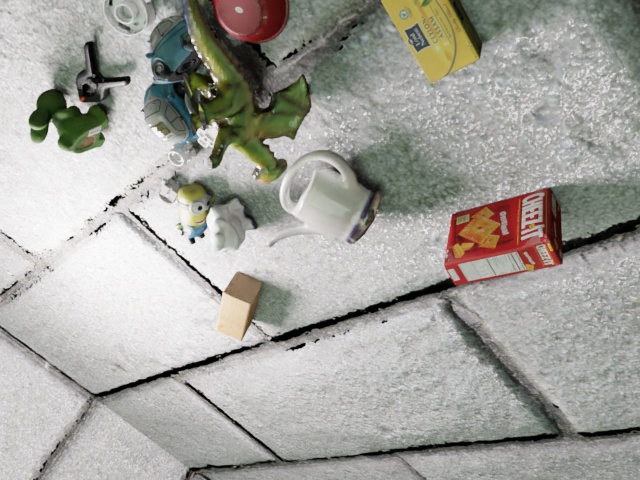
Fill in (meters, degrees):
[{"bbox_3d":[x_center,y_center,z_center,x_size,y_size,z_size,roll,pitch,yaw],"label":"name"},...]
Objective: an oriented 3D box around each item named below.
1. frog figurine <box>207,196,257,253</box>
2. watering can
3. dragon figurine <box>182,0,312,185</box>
[{"bbox_3d":[-0.244,-0.020,1.306,0.123,0.163,0.134,11,133,17],"label":"frog figurine"},{"bbox_3d":[0.004,-0.060,1.196,0.224,0.106,0.340,26,135,-1],"label":"watering can"},{"bbox_3d":[-0.135,-0.280,1.027,0.244,0.124,0.401,-13,127,-22],"label":"dragon figurine"}]
